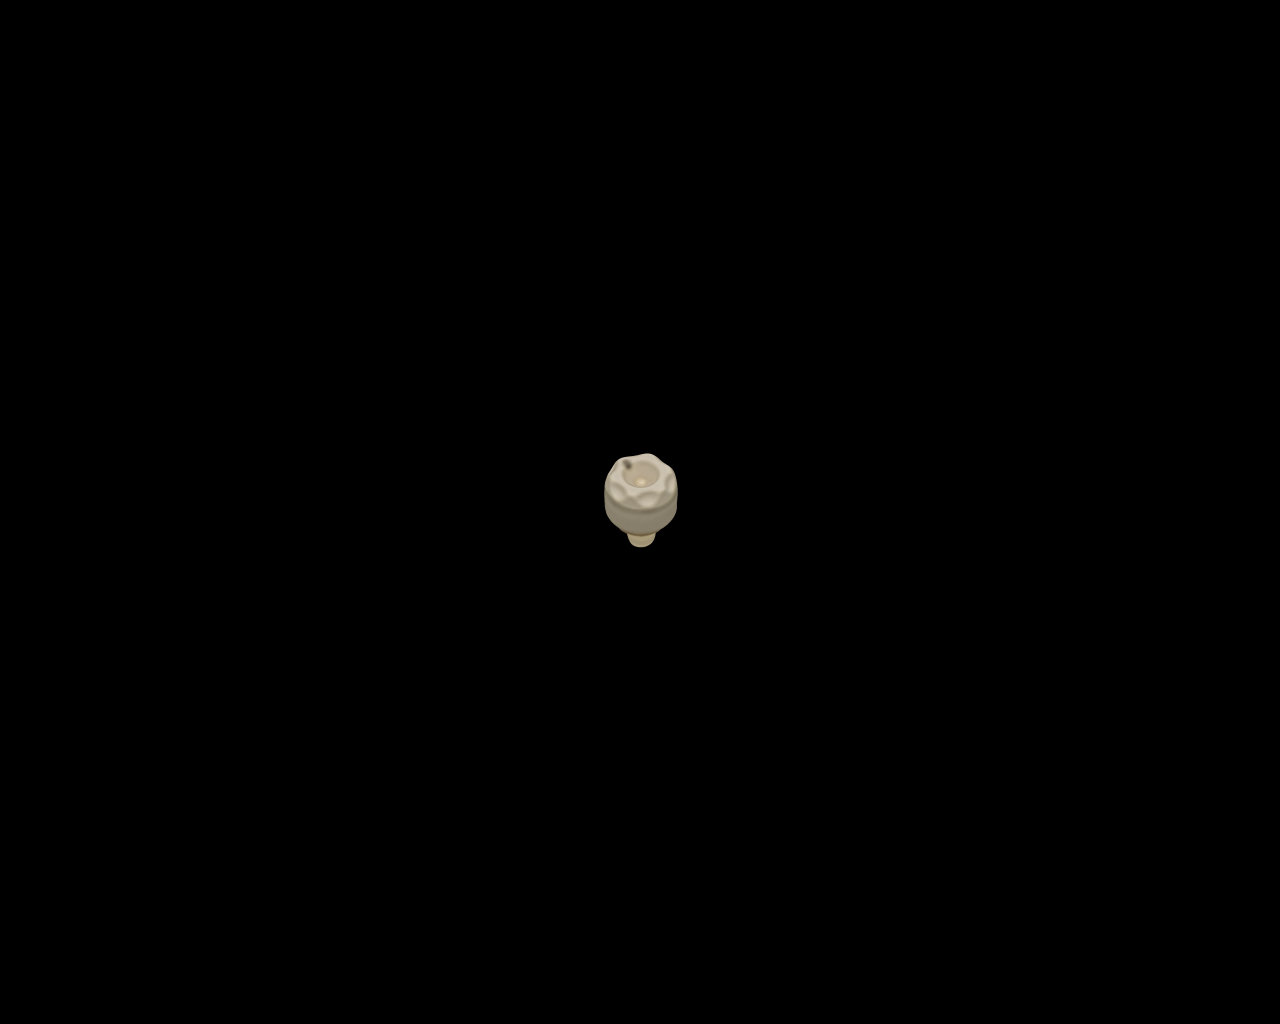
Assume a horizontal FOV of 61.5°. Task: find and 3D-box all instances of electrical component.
[{"bbox_3d":[0.001,-0.003,0.650,0.043,0.043,0.062,0,-43,0],"label":"electrical component"}]
